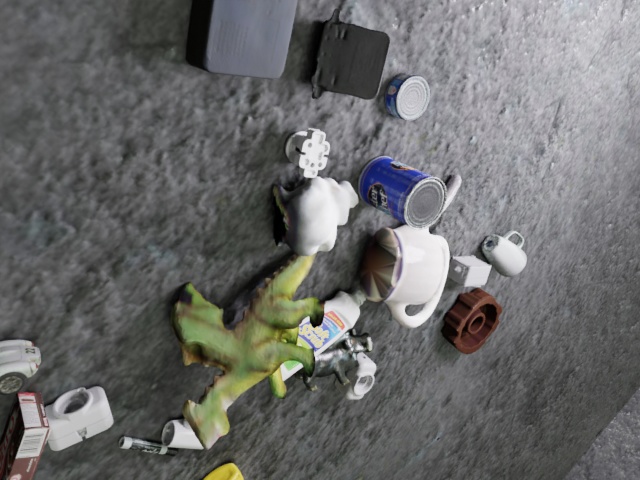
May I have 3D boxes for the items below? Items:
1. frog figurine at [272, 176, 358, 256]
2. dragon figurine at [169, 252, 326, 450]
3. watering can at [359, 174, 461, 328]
[{"bbox_3d":[0.003,-0.046,0.908,0.160,0.123,0.136,-11,98,-19],"label":"frog figurine"},{"bbox_3d":[-0.129,0.136,0.880,0.242,0.120,0.417,16,67,-21],"label":"dragon figurine"},{"bbox_3d":[0.199,0.017,1.094,0.224,0.104,0.347,9,92,-38],"label":"watering can"}]
